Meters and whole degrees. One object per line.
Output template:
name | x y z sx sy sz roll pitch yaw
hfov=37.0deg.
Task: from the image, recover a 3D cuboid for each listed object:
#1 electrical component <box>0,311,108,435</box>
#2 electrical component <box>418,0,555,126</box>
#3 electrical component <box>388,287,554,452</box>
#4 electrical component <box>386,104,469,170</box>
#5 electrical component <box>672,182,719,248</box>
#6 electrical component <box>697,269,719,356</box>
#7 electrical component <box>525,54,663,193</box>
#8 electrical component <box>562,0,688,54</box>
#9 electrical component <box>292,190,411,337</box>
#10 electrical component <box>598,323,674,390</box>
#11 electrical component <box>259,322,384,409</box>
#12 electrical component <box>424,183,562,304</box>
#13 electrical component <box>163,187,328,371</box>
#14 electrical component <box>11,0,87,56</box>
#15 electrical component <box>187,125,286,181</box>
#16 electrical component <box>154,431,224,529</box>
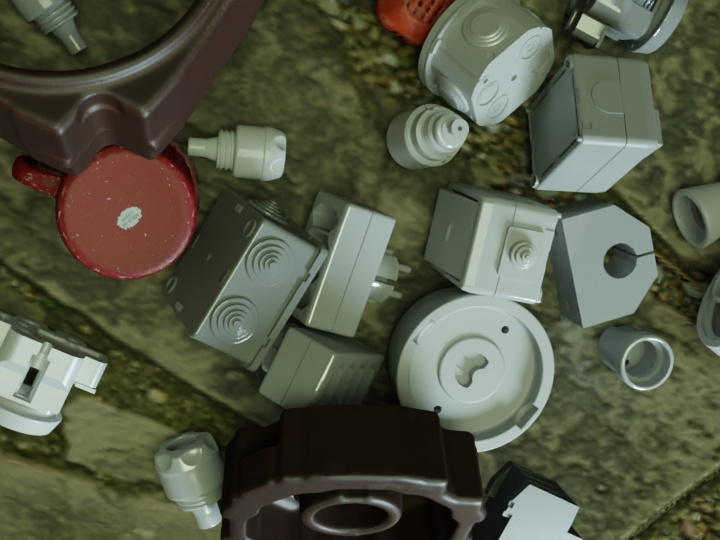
electrical component | -0.208 0.067 0.679 0.078 0.058 0.057 25 93 -15
electrical component | 0.081 -0.135 0.680 0.080 0.080 0.051 -44 64 0
electrical component | 0.071 0.063 0.733 0.108 0.060 0.108 -2 102 -11
electrical component | 0.047 -0.087 0.692 0.040 0.078 0.040 0 91 -21
electrical component | 0.261 -0.047 0.760 0.065 0.044 0.044 -22 105 -12
electrical component | 0.282 0.020 0.746 0.060 0.108 0.108 32 94 -10
electrical component | 0.150 -0.091 0.704 0.061 0.096 0.061 2 72 -12
electrical component | 0.177 -0.178 0.707 0.057 0.058 0.078 24 96 -12
electrical component | 0.000 0.000 0.713 0.076 0.047 0.083 16 97 -30
electrical component | 0.195 0.060 0.765 0.040 0.046 0.040 -2 102 -11
electrical component | -0.039 0.059 0.708 0.076 0.083 0.047 28 96 23
electrical component | 0.085 -0.019 0.700 0.061 0.096 0.061 10 99 -13
electrical component | -0.075 0.002 0.672 0.048 0.100 0.099 29 95 -29
electrical component | -0.187 -0.158 0.648 0.035 0.035 0.061 -34 109 -3
electrical component | -0.079 -0.076 0.687 0.061 0.035 0.035 5 101 -10
electrical component | -0.110 0.143 0.722 0.043 0.043 0.062 -18 106 -7
